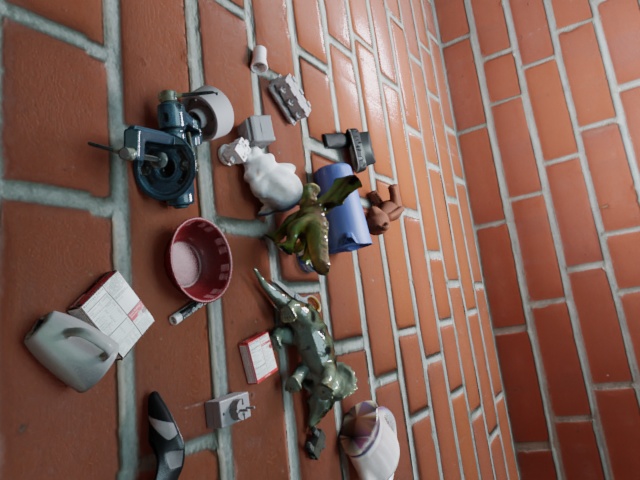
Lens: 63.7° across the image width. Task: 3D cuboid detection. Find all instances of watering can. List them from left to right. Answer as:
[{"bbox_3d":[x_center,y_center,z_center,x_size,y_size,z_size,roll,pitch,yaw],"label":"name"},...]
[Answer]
[{"bbox_3d":[0.129,0.567,1.306,0.221,0.103,0.356,58,34,-26],"label":"watering can"}]

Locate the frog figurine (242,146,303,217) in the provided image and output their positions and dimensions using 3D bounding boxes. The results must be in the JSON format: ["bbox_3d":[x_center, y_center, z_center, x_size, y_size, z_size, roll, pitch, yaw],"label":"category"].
[{"bbox_3d":[-0.110,-0.145,1.194,0.139,0.123,0.156,-35,122,-38],"label":"frog figurine"}]

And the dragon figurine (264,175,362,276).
[{"bbox_3d":[0.004,-0.059,1.178,0.121,0.413,0.244,39,85,-27],"label":"dragon figurine"}]
